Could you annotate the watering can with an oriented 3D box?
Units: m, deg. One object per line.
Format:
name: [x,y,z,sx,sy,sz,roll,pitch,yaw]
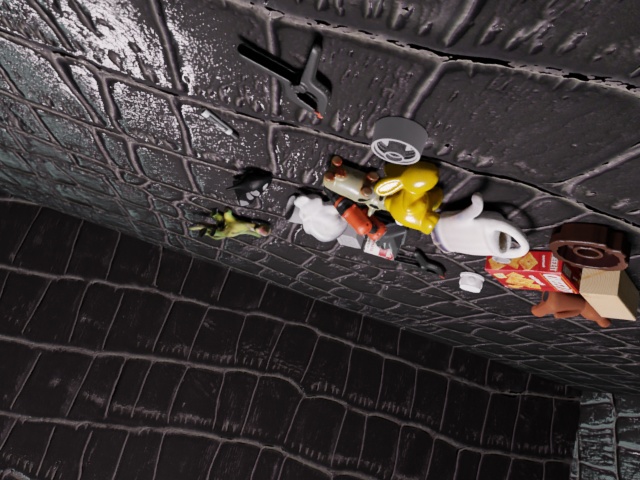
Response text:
watering can: [0.364,-0.034,1.238,0.224,0.105,0.343,3,159,43]

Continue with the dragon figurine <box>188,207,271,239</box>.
dragon figurine: [-0.339,-0.038,2.049,0.241,0.123,0.409,19,168,-35]

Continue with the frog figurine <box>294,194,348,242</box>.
frog figurine: [0.005,-0.075,1.498,0.136,0.126,0.157,-29,131,23]
